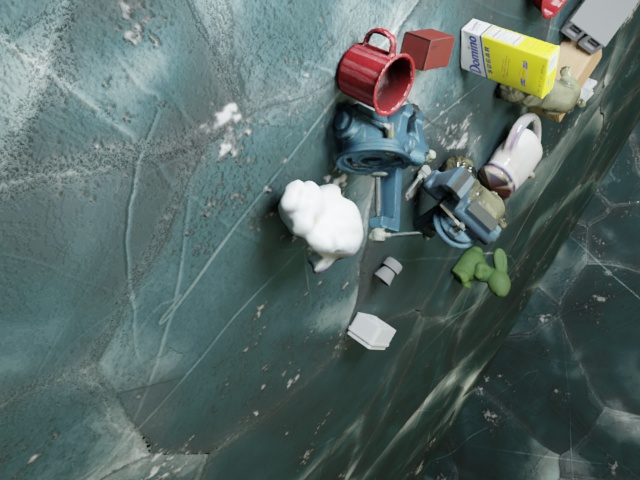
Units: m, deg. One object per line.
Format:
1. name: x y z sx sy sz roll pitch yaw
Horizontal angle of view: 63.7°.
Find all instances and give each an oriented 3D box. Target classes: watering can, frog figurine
1. watering can: 0.538 -0.198 1.416 0.226 0.105 0.341 -50 148 -9
2. frog figurine: 0.002 -0.041 0.811 0.156 0.122 0.141 71 26 -43
